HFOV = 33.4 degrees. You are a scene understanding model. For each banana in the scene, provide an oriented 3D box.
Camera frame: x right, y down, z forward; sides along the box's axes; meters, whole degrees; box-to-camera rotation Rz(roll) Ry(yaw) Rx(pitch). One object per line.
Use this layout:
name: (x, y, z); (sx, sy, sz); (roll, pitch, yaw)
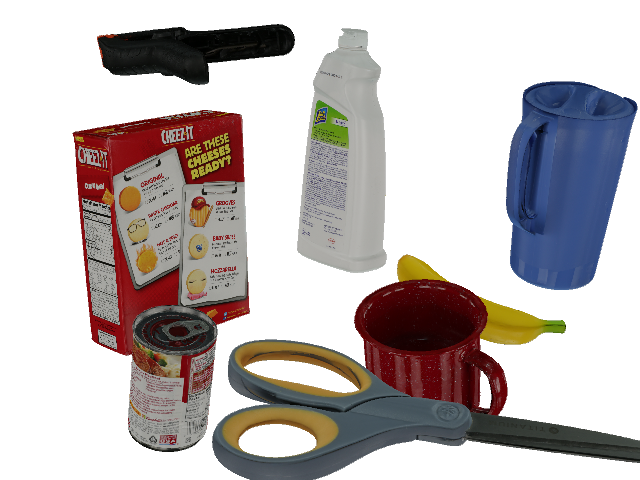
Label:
banana: (0.133, 0.059, 1.020); (0.198, 0.037, 0.069); (26, 18, 39)

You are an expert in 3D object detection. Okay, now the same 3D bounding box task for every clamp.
clamp: (-0.108, -0.155, 0.867); (0.172, 0.039, 0.120); (16, 25, 42)

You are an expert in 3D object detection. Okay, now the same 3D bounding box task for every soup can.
soup can: (-0.122, 0.114, 0.876); (0.068, 0.102, 0.068); (7, 29, -4)

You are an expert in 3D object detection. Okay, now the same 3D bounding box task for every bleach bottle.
bleach bottle: (0.031, -0.099, 1.149); (0.103, 0.251, 0.067); (18, 21, 38)

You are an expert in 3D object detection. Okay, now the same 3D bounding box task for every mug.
mug: (0.082, 0.090, 0.758); (0.117, 0.081, 0.093); (20, 39, 37)

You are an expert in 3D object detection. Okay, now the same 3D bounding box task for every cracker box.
cracker box: (-0.154, -0.013, 1.061); (0.072, 0.214, 0.163); (12, 21, 43)

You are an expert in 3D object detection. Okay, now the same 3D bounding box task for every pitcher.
pitcher: (0.293, -0.063, 1.307); (0.149, 0.243, 0.145); (4, 27, 2)

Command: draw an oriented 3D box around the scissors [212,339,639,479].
scissors: (0.041, 0.088, 0.461); (0.202, 0.016, 0.096); (15, 34, 23)
